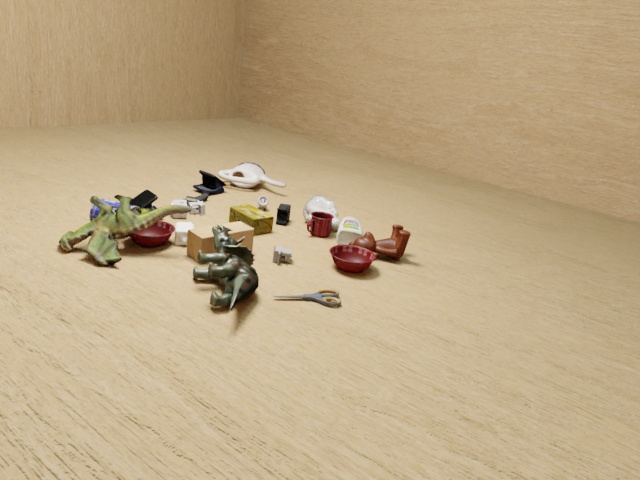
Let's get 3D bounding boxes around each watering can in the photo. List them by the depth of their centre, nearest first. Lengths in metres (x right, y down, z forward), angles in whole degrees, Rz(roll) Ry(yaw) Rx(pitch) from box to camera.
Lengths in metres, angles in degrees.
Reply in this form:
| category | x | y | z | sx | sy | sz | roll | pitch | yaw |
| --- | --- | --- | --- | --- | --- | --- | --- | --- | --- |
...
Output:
| category | x | y | z | sx | sy | sz | roll | pitch | yaw |
| --- | --- | --- | --- | --- | --- | --- | --- | --- | --- |
| watering can | -0.324 | -0.310 | 2.546 | 0.348 | 0.102 | 0.228 | 9 | 20 | 3 |

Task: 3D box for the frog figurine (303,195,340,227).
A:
| category | x | y | z | sx | sy | sz | roll | pitch | yaw |
| --- | --- | --- | --- | --- | --- | --- | --- | --- | --- |
| frog figurine | 0.006 | -0.107 | 2.124 | 0.138 | 0.120 | 0.162 | -28 | 36 | -4 |

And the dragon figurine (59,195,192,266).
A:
| category | x | y | z | sx | sy | sz | roll | pitch | yaw |
| --- | --- | --- | --- | --- | --- | --- | --- | --- | --- |
| dragon figurine | -0.626 | -0.020 | 1.613 | 0.410 | 0.248 | 0.119 | 0 | -34 | 9 |
